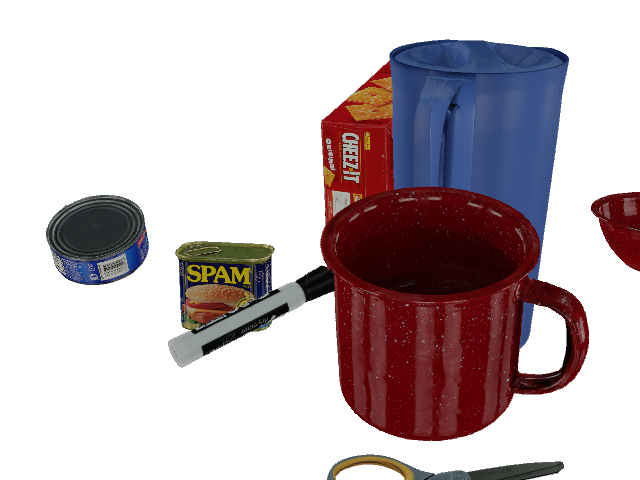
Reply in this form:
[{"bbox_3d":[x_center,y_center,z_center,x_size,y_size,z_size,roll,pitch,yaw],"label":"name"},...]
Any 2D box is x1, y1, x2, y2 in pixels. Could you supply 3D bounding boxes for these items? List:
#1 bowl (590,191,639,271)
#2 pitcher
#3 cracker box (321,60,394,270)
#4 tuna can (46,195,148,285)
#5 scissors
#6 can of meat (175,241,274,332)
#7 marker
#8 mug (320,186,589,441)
[{"bbox_3d":[0.346,-0.003,1.046,0.162,0.055,0.162,0,17,0],"label":"bowl"},{"bbox_3d":[0.113,-0.029,0.831,0.149,0.243,0.145,-7,22,-19],"label":"pitcher"},{"bbox_3d":[0.072,-0.073,1.046,0.072,0.164,0.213,8,27,21],"label":"cracker box"},{"bbox_3d":[-0.195,0.000,0.939,0.086,0.034,0.086,-2,42,2],"label":"tuna can"},{"bbox_3d":[0.105,0.212,0.862,0.201,0.016,0.096,5,44,-4],"label":"scissors"},{"bbox_3d":[-0.101,0.050,1.134,0.102,0.084,0.057,3,16,9],"label":"can of meat"},{"bbox_3d":[-0.041,0.047,0.687,0.121,0.020,0.020,-25,10,-22],"label":"marker"},{"bbox_3d":[0.059,0.035,0.469,0.117,0.081,0.093,10,34,20],"label":"mug"}]
